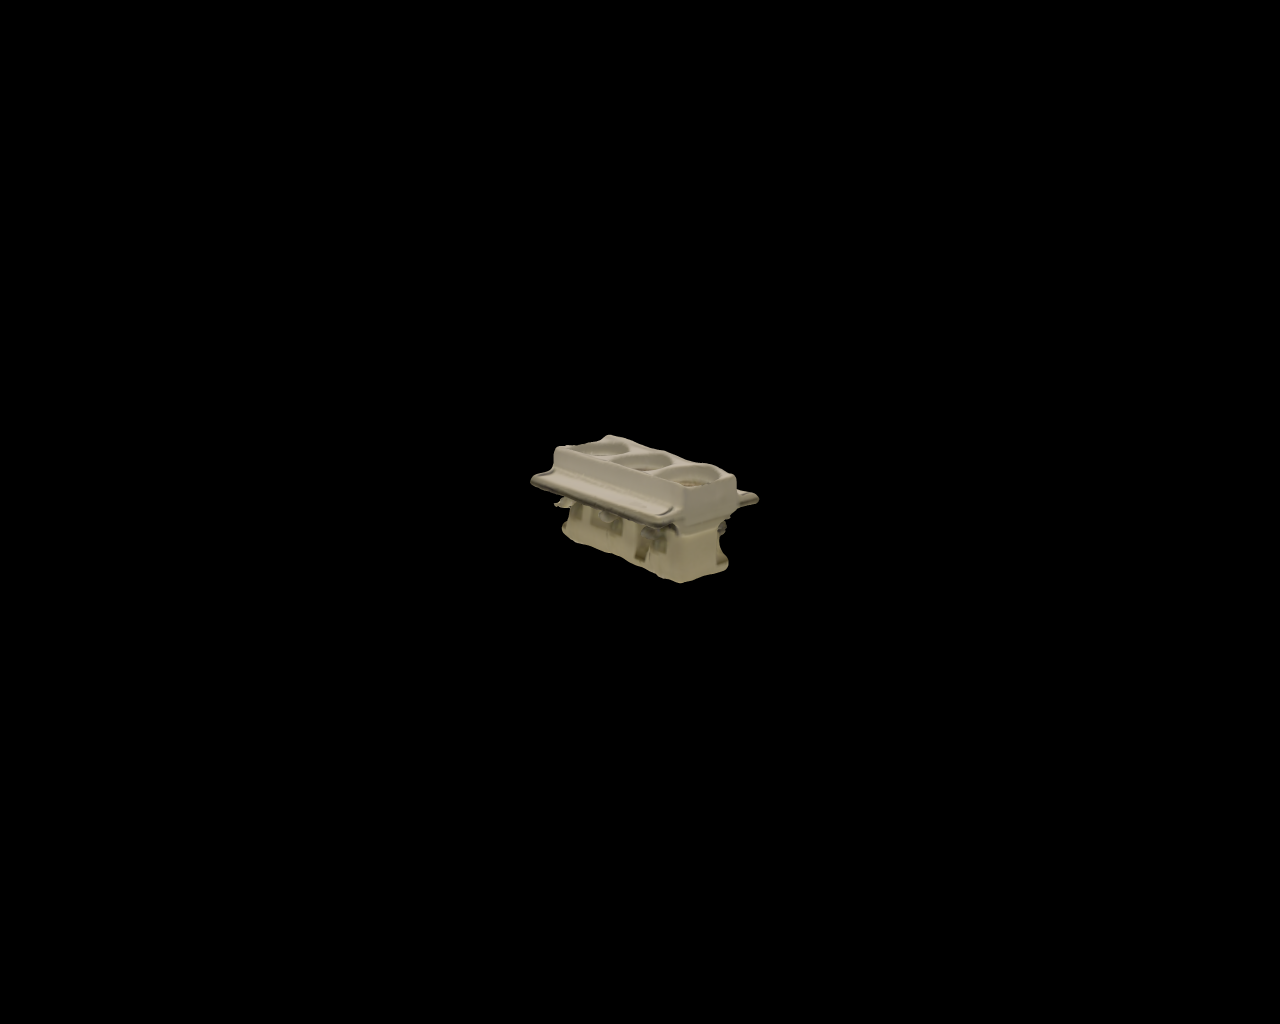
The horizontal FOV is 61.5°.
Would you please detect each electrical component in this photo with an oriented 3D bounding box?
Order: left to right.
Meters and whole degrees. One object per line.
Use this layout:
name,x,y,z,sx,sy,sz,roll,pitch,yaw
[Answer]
electrical component,0.001,-0.003,0.650,0.079,0.063,0.121,-14,22,-38
